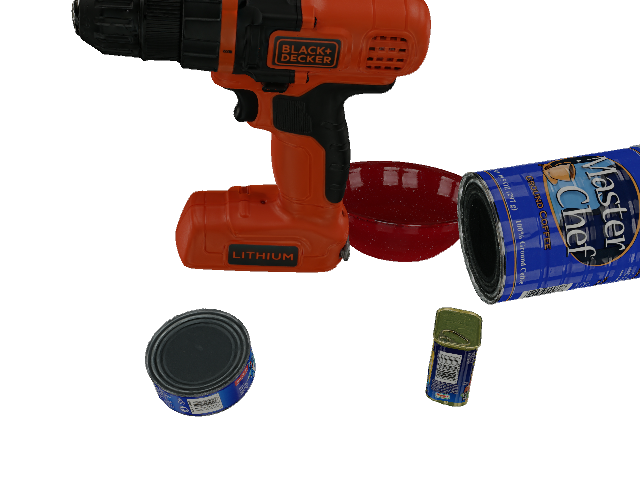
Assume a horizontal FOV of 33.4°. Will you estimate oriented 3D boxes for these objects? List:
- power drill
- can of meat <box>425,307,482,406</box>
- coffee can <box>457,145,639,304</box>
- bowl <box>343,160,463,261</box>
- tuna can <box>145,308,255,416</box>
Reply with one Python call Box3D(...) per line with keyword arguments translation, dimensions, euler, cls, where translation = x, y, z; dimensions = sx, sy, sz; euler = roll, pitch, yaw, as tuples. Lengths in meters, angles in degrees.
Box3D(translation=(-0.042, -0.064, 0.598), dimensions=(0.184, 0.057, 0.188), euler=(3, -44, -6), cls="power drill")
Box3D(translation=(0.161, 0.142, 1.299), dimensions=(0.057, 0.084, 0.102), euler=(10, 22, 6), cls="can of meat")
Box3D(translation=(0.187, -0.012, 0.816), dimensions=(0.140, 0.103, 0.103), euler=(-9, 1, -8), cls="coffee can")
Box3D(translation=(0.073, -0.023, 1.009), dimensions=(0.162, 0.055, 0.162), euler=(4, 25, -2), cls="bowl")
Box3D(translation=(-0.096, 0.099, 0.862), dimensions=(0.086, 0.086, 0.034), euler=(0, -42, 9), cls="tuna can")
